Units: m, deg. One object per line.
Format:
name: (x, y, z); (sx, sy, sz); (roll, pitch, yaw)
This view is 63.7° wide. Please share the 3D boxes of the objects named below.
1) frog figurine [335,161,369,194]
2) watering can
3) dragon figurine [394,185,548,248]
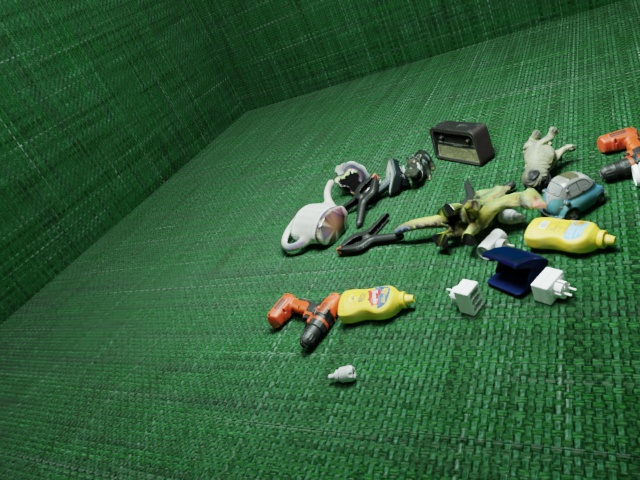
frog figurine: (0.123, -0.248, 1.965); (0.137, 0.120, 0.162); (12, 22, 0)
watering can: (0.005, -0.089, 1.769); (0.225, 0.102, 0.353); (8, 52, 47)
dragon figurine: (0.415, -0.083, 1.421); (0.246, 0.121, 0.409); (-28, 16, -34)
